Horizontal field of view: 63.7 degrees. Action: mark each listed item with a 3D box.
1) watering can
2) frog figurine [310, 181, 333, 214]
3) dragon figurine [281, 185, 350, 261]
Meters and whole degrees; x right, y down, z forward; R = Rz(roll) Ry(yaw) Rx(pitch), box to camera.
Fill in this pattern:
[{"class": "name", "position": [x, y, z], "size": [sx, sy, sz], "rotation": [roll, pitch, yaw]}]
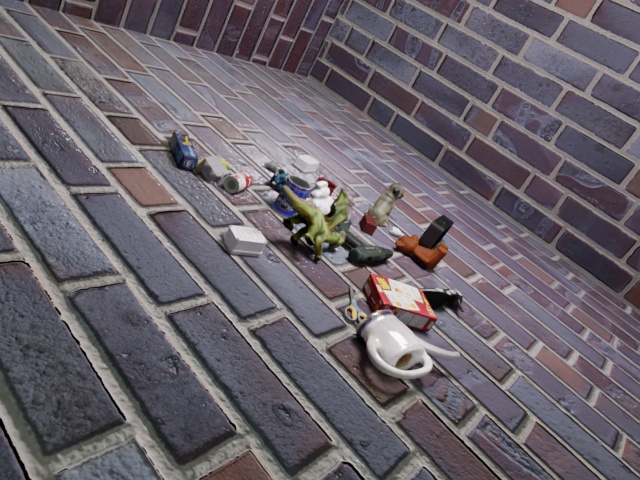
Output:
[{"class": "watering can", "position": [0.245, 0.300, 1.485], "size": [0.348, 0.102, 0.228], "rotation": [2, 36, -44]}, {"class": "frog figurine", "position": [0.008, -0.153, 2.028], "size": [0.124, 0.157, 0.138], "rotation": [42, 27, 24]}, {"class": "dragon figurine", "position": [0.005, -0.088, 1.756], "size": [0.123, 0.400, 0.246], "rotation": [27, 58, 35]}]
